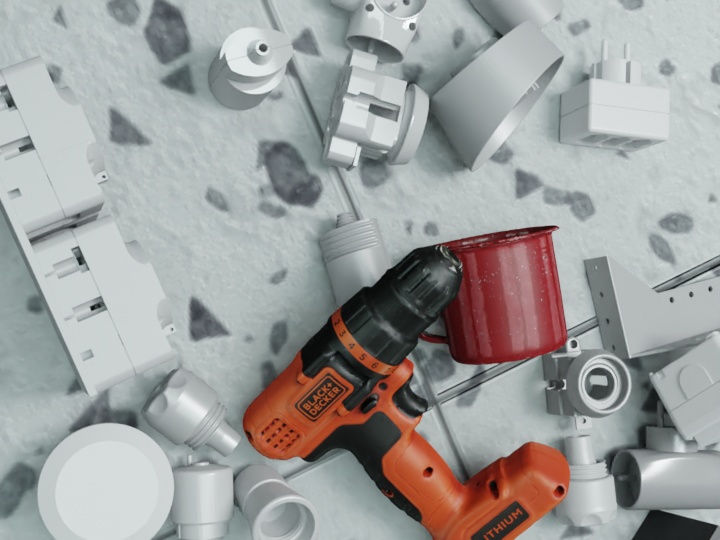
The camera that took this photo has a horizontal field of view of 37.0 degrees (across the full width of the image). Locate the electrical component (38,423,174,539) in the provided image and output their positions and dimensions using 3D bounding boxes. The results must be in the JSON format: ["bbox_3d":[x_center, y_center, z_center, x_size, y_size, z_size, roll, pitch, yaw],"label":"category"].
[{"bbox_3d":[-0.158,0.134,0.667,0.080,0.051,0.080,1,86,-17],"label":"electrical component"}]

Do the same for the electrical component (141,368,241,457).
[{"bbox_3d":[-0.105,0.095,0.690,0.062,0.043,0.043,40,76,-12],"label":"electrical component"}]

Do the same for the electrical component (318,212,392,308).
[{"bbox_3d":[0.000,0.000,0.728,0.043,0.043,0.081,-14,82,-17],"label":"electrical component"}]

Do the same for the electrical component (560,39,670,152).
[{"bbox_3d":[0.188,-0.132,0.793,0.066,0.047,0.076,4,84,-16],"label":"electrical component"}]

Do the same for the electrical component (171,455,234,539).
[{"bbox_3d":[-0.101,0.159,0.688,0.040,0.040,0.078,-1,86,-17],"label":"electrical component"}]

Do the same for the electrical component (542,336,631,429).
[{"bbox_3d":[0.161,0.080,0.765,0.048,0.055,0.066,-4,87,-17],"label":"electrical component"}]

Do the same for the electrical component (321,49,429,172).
[{"bbox_3d":[0.011,-0.104,0.733,0.057,0.058,0.078,15,82,-12],"label":"electrical component"}]

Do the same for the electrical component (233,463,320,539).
[{"bbox_3d":[-0.057,0.151,0.689,0.044,0.065,0.044,-6,106,-22],"label":"electrical component"}]

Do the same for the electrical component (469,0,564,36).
[{"bbox_3d":[0.119,-0.217,0.781,0.079,0.043,0.077,-44,99,-15],"label":"electrical component"}]

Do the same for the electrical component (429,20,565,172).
[{"bbox_3d":[0.096,-0.122,0.741,0.099,0.099,0.064,-39,91,-16],"label":"electrical component"}]

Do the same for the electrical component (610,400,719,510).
[{"bbox_3d":[0.228,0.135,0.787,0.077,0.044,0.079,3,85,-17],"label":"electrical component"}]

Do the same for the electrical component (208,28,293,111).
[{"bbox_3d":[-0.071,-0.133,0.698,0.043,0.081,0.043,1,86,-17],"label":"electrical component"}]

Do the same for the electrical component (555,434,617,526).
[{"bbox_3d":[0.159,0.149,0.766,0.043,0.043,0.062,-4,86,-17],"label":"electrical component"}]

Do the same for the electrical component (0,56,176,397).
[{"bbox_3d":[-0.175,-0.023,0.645,0.060,0.105,0.186,-24,93,-17],"label":"electrical component"}]

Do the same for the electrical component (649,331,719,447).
[{"bbox_3d":[0.267,0.088,0.772,0.096,0.062,0.061,8,50,-46],"label":"electrical component"}]

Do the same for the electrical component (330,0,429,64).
[{"bbox_3d":[0.005,-0.194,0.744,0.079,0.044,0.077,20,81,-15],"label":"electrical component"}]
